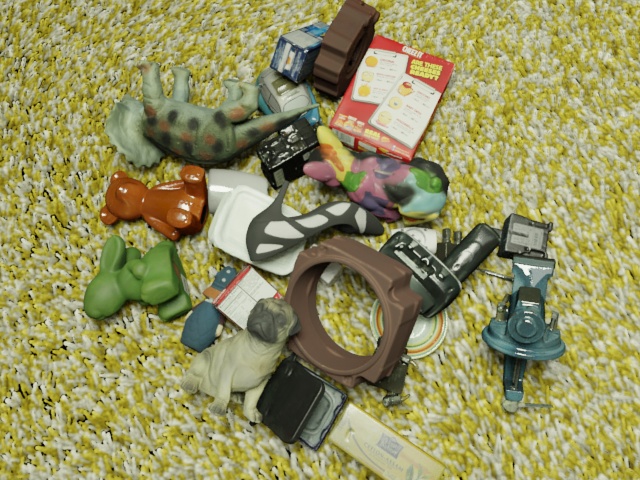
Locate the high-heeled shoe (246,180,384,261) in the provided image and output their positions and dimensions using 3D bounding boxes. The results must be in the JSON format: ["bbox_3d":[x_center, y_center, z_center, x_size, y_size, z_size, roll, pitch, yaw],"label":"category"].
[{"bbox_3d":[-0.002,-0.003,0.907,0.248,0.086,0.145,21,85,-26],"label":"high-heeled shoe"}]

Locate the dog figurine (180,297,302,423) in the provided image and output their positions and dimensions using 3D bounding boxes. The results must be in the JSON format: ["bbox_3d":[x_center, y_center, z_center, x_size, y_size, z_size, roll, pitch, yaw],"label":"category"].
[{"bbox_3d":[-0.125,0.168,0.861,0.173,0.121,0.190,20,84,37],"label":"dog figurine"}]

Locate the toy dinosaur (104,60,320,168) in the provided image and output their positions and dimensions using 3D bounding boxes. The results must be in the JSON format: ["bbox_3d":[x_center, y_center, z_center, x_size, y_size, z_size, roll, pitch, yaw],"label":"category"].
[{"bbox_3d":[-0.217,-0.202,0.958,0.405,0.131,0.192,16,108,11],"label":"toy dinosaur"}]

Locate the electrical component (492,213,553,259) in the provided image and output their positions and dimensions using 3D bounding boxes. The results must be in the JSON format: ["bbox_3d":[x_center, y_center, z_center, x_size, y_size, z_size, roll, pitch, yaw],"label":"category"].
[{"bbox_3d":[0.338,-0.006,0.941,0.119,0.047,0.075,17,75,6],"label":"electrical component"}]

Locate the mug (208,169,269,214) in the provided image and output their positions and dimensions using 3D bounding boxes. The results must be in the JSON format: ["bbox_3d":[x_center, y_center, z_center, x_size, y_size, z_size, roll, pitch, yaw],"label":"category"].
[{"bbox_3d":[-0.146,-0.076,0.971,0.107,0.080,0.109,-2,75,-5],"label":"mug"}]

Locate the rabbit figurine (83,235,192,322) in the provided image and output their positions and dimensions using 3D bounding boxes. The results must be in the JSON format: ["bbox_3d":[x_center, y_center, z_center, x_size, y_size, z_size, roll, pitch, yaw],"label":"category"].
[{"bbox_3d":[-0.326,0.069,0.917,0.170,0.121,0.159,-19,68,-3],"label":"rabbit figurine"}]

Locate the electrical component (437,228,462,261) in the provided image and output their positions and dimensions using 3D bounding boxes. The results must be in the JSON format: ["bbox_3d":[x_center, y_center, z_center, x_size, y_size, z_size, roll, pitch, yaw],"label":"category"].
[{"bbox_3d":[0.229,0.028,0.933,0.021,0.063,0.094,-7,77,46],"label":"electrical component"}]

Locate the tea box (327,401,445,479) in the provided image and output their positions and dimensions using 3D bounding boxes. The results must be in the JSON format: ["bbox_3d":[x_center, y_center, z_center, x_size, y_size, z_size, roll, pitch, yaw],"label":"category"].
[{"bbox_3d":[0.099,0.325,0.835,0.170,0.098,0.068,31,79,9],"label":"tea box"}]

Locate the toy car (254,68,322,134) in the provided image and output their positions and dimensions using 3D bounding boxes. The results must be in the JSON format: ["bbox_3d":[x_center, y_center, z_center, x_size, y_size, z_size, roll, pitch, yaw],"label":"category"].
[{"bbox_3d":[-0.066,-0.269,1.008,0.109,0.103,0.162,-28,73,-4],"label":"toy car"}]

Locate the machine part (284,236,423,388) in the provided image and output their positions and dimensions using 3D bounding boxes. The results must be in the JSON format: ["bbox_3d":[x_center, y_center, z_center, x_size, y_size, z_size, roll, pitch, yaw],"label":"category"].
[{"bbox_3d":[0.042,0.110,0.841,0.202,0.087,0.200,27,111,26],"label":"machine part"}]

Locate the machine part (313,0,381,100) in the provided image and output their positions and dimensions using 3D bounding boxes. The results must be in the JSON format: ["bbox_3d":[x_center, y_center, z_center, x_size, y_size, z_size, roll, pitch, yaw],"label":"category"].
[{"bbox_3d":[0.048,-0.348,0.991,0.056,0.179,0.179,28,78,7],"label":"machine part"}]

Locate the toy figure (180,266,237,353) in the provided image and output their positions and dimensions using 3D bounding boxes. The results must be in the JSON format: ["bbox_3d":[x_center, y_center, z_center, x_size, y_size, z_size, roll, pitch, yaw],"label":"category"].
[{"bbox_3d":[-0.187,0.116,0.928,0.064,0.058,0.154,33,73,-18],"label":"toy figure"}]

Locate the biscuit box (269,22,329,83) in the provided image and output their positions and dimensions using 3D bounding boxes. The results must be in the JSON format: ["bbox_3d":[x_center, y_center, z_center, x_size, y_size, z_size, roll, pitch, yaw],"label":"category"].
[{"bbox_3d":[-0.019,-0.350,0.989,0.059,0.062,0.203,30,35,6],"label":"biscuit box"}]

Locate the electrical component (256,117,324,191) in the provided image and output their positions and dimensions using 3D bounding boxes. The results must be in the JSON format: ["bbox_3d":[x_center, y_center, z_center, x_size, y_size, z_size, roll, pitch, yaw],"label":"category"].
[{"bbox_3d":[-0.044,-0.157,0.968,0.134,0.115,0.058,-31,79,-8],"label":"electrical component"}]

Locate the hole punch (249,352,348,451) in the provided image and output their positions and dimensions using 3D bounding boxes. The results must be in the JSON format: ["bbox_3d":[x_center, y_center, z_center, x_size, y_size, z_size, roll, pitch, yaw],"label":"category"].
[{"bbox_3d":[-0.031,0.265,0.872,0.116,0.092,0.142,24,82,45],"label":"hole punch"}]

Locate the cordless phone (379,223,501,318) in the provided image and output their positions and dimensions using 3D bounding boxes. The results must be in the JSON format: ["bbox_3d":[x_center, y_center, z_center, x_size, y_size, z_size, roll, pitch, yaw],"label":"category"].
[{"bbox_3d":[0.190,0.022,0.878,0.147,0.088,0.184,45,94,14],"label":"cordless phone"}]

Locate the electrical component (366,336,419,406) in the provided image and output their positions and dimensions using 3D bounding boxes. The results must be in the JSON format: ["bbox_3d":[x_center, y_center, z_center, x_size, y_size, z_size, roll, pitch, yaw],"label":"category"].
[{"bbox_3d":[0.117,0.217,0.879,0.078,0.045,0.102,19,97,11],"label":"electrical component"}]

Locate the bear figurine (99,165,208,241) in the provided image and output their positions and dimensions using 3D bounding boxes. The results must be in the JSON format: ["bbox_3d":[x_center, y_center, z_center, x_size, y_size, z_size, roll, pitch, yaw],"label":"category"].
[{"bbox_3d":[-0.301,-0.075,0.955,0.196,0.132,0.120,15,72,1],"label":"bear figurine"}]

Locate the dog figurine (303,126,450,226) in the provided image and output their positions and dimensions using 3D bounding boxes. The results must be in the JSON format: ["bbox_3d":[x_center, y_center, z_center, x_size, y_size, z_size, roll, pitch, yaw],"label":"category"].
[{"bbox_3d":[0.083,-0.109,0.896,0.219,0.192,0.108,23,81,-30],"label":"dog figurine"}]

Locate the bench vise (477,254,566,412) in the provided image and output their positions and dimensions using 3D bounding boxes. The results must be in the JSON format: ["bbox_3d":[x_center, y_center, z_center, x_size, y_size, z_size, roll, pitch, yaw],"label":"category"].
[{"bbox_3d":[0.318,0.150,0.853,0.129,0.224,0.240,5,105,9],"label":"bench vise"}]
